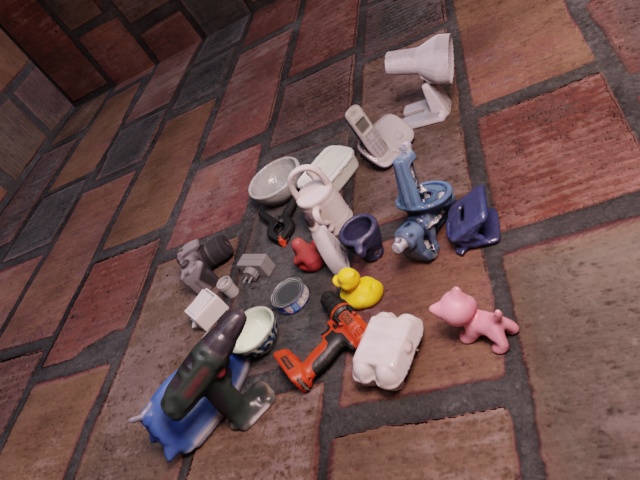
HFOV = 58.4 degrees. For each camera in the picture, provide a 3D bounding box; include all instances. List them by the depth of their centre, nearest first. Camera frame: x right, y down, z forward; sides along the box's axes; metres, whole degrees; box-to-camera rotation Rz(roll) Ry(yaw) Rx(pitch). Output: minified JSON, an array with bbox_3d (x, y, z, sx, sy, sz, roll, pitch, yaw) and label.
[{"bbox_3d":[-0.305,0.048,1.529,0.136,0.101,0.143,-31,37,8],"label":"camera"}]

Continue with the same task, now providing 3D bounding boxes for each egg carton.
[{"bbox_3d":[0.125,0.200,1.040,0.107,0.070,0.150,-1,49,39],"label":"egg carton"}]

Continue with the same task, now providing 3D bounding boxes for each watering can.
[{"bbox_3d":[-0.010,-0.108,1.380,0.101,0.195,0.172,-36,36,1],"label":"watering can"}]

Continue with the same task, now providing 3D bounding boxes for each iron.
[{"bbox_3d":[-0.264,0.310,1.175,0.118,0.142,0.259,18,62,48],"label":"iron"}]

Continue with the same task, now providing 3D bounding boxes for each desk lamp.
[{"bbox_3d":[0.267,-0.407,1.466,0.202,0.214,0.118,-11,43,30],"label":"desk lamp"}]

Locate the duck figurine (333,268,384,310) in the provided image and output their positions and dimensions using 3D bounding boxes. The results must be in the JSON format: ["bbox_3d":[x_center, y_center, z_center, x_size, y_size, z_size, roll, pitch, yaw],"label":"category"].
[{"bbox_3d":[0.074,0.092,1.185,0.104,0.086,0.077,-2,48,37],"label":"duck figurine"}]

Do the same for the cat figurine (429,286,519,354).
[{"bbox_3d":[0.257,0.127,0.973,0.127,0.118,0.067,8,55,43],"label":"cat figurine"}]

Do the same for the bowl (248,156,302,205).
[{"bbox_3d":[-0.114,-0.153,1.616,0.167,0.075,0.167,-22,39,19],"label":"bowl"}]

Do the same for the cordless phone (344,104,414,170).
[{"bbox_3d":[0.146,-0.286,1.456,0.093,0.186,0.148,19,63,48],"label":"cordless phone"}]

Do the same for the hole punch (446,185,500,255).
[{"bbox_3d":[0.298,-0.041,1.145,0.101,0.091,0.108,-17,41,25],"label":"hole punch"}]

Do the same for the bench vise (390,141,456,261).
[{"bbox_3d":[0.199,-0.076,1.154,0.121,0.220,0.207,-12,43,30],"label":"bench vise"}]

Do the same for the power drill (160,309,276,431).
[{"bbox_3d":[-0.180,0.266,1.098,0.230,0.209,0.075,-45,37,-11],"label":"power drill"}]

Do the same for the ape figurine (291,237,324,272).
[{"bbox_3d":[-0.034,0.028,1.338,0.078,0.092,0.076,-35,36,3],"label":"ape figurine"}]

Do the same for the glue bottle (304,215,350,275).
[{"bbox_3d":[0.012,0.004,1.258,0.037,0.174,0.078,-23,39,17],"label":"glue bottle"}]

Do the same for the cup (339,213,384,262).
[{"bbox_3d":[0.100,0.012,1.244,0.091,0.095,0.117,-22,39,18],"label":"cup"}]
